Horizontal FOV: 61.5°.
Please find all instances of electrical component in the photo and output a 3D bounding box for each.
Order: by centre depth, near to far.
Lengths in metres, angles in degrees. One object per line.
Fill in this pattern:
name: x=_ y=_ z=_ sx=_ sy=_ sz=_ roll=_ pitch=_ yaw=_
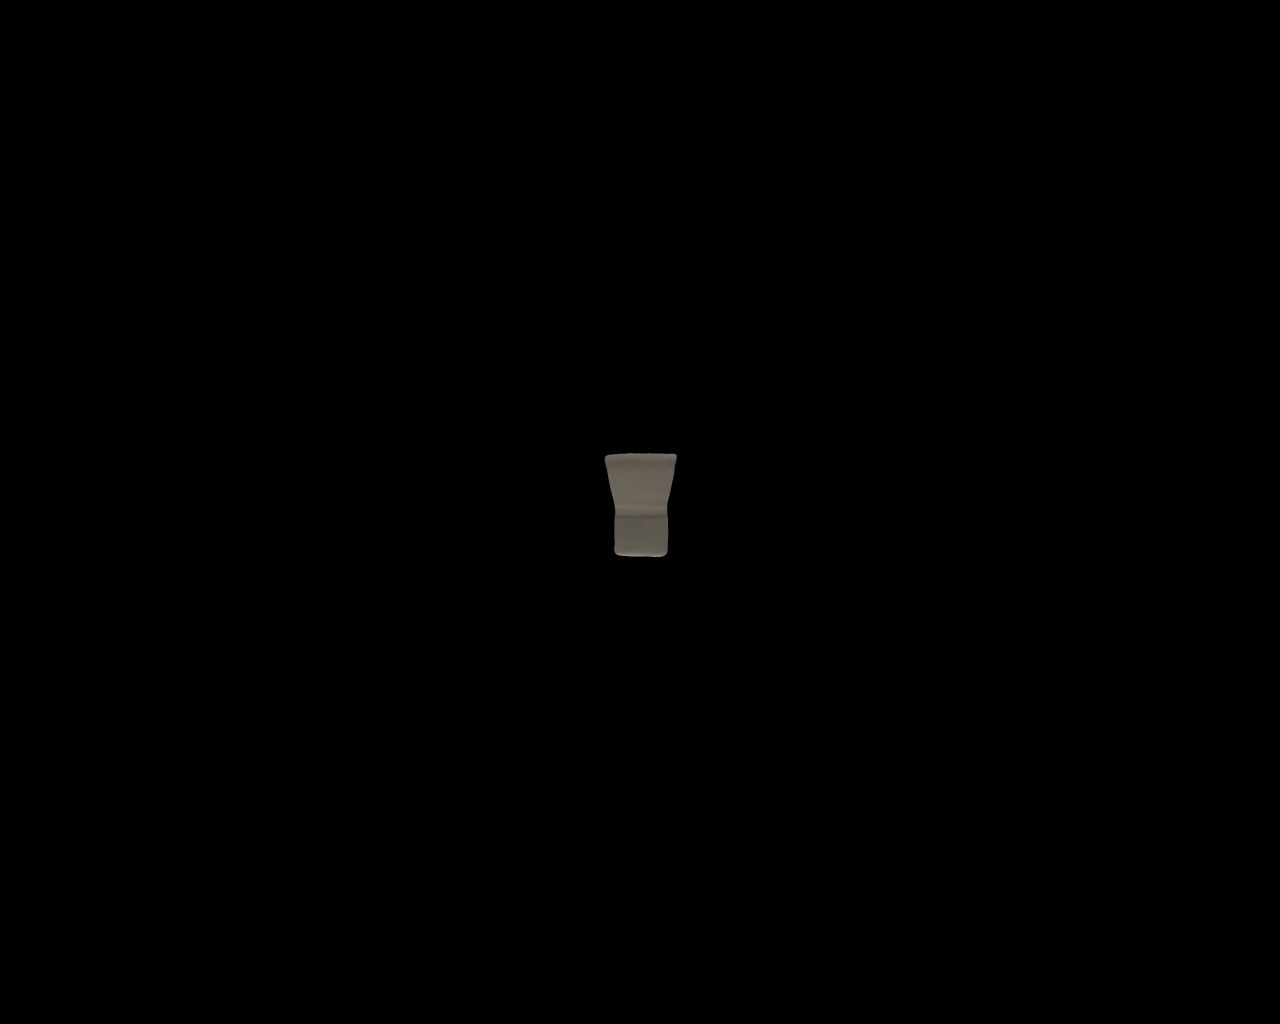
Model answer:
electrical component: x=0.001 y=-0.003 z=0.650 sx=0.044 sy=0.065 sz=0.044 roll=0 pitch=0 yaw=0
